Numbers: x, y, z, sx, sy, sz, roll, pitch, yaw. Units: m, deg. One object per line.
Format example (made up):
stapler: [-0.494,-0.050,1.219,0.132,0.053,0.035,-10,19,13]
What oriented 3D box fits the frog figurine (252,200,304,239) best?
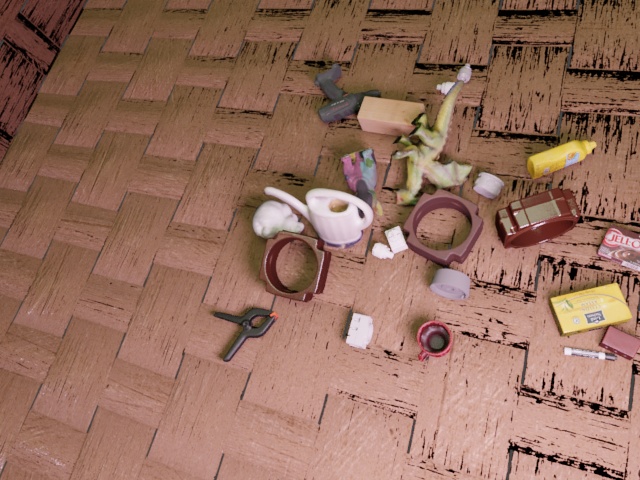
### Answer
frog figurine: [-0.139,-0.056,1.688,0.161,0.120,0.139,23,57,37]

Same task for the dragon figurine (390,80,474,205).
dragon figurine: [0.370,-0.272,1.604,0.241,0.123,0.408,44,97,-9]

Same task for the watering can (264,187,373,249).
watering can: [0.005,-0.080,1.597,0.348,0.219,0.106,10,52,24]
